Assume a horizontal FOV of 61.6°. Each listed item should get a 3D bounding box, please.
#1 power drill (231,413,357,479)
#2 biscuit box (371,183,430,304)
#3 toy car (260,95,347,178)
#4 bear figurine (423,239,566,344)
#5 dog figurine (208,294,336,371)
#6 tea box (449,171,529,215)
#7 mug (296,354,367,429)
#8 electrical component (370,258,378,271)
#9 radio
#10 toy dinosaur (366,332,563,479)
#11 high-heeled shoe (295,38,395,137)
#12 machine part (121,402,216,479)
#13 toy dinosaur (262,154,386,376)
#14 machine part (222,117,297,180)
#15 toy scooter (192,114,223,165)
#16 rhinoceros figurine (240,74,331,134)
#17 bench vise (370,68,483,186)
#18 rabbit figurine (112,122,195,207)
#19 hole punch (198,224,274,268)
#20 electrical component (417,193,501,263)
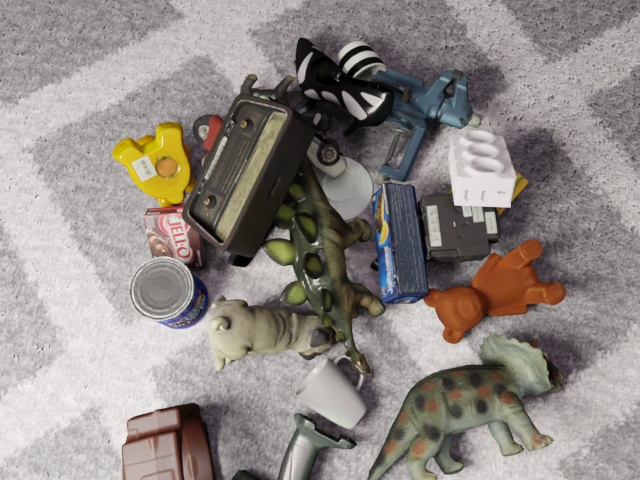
[{"bbox_3d":[-0.019,0.401,0.860,0.232,0.086,0.207,27,83,9],"label":"power drill"},{"bbox_3d":[0.134,0.006,0.917,0.063,0.059,0.202,3,70,-18],"label":"biscuit box"},{"bbox_3d":[-0.034,-0.189,0.968,0.201,0.073,0.056,37,106,-13],"label":"toy car"},{"bbox_3d":[0.290,0.093,0.922,0.196,0.132,0.120,-22,83,-14],"label":"bear figurine"},{"bbox_3d":[-0.074,0.147,0.880,0.191,0.172,0.121,-2,86,5],"label":"dog figurine"},{"bbox_3d":[0.289,-0.071,0.996,0.098,0.068,0.169,41,78,9],"label":"tea box"},{"bbox_3d":[0.032,0.253,0.901,0.107,0.081,0.109,44,70,-1],"label":"mug"},{"bbox_3d":[0.154,0.020,0.978,0.075,0.047,0.119,33,76,7],"label":"electrical component"},{"bbox_3d":[-0.112,-0.102,0.821,0.131,0.073,0.229,30,95,36],"label":"radio"},{"bbox_3d":[0.226,0.274,0.880,0.405,0.131,0.192,-16,64,-1],"label":"toy dinosaur"},{"bbox_3d":[0.039,-0.301,0.968,0.086,0.145,0.249,-21,78,-37],"label":"high-heeled shoe"},{"bbox_3d":[-0.219,0.352,0.798,0.087,0.201,0.201,-13,76,-1],"label":"machine part"},{"bbox_3d":[-0.002,-0.003,0.895,0.105,0.198,0.471,-25,74,32],"label":"toy dinosaur"},{"bbox_3d":[-0.118,-0.161,1.006,0.243,0.079,0.079,29,76,5],"label":"machine part"},{"bbox_3d":[-0.151,-0.128,0.947,0.135,0.183,0.075,12,36,21],"label":"toy scooter"},{"bbox_3d":[-0.071,-0.252,1.035,0.190,0.073,0.112,11,73,2],"label":"rhinoceros figurine"},{"bbox_3d":[0.178,-0.207,1.012,0.224,0.129,0.240,21,96,-5],"label":"bench vise"},{"bbox_3d":[-0.283,-0.139,0.969,0.122,0.173,0.162,-39,123,-10],"label":"rabbit figurine"},{"bbox_3d":[-0.144,-0.023,0.945,0.092,0.142,0.116,35,88,12],"label":"hole punch"},{"bbox_3d":[0.238,-0.021,0.918,0.134,0.058,0.115,-2,78,0],"label":"electrical component"}]
